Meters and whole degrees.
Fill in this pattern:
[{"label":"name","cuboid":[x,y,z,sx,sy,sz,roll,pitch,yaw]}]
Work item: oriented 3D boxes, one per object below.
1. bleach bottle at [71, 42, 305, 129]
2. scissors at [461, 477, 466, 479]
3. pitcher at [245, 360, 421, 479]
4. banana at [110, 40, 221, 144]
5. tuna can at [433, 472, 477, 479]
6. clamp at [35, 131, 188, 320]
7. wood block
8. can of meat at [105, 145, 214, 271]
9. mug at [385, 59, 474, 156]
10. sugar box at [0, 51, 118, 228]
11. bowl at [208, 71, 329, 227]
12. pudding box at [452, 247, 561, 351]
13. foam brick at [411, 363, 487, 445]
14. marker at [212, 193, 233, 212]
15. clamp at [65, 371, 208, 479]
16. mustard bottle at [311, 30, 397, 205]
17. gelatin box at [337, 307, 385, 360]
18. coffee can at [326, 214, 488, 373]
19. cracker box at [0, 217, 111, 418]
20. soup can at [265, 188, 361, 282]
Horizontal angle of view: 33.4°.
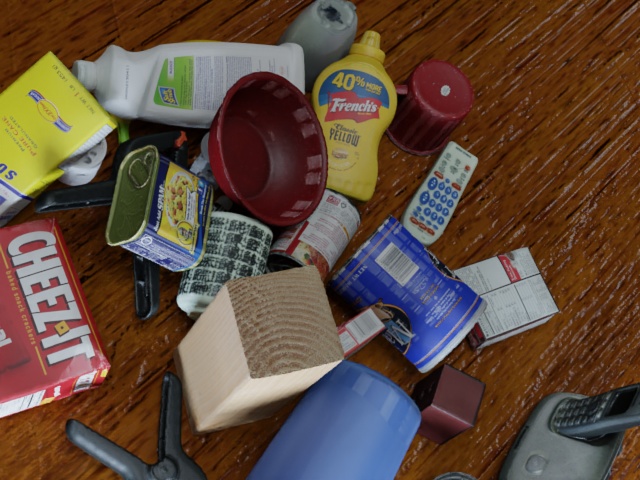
[{"label":"bleach bottle","cuboid":[-0.140,-0.172,1.140,0.250,0.068,0.102,2,86,-30]},{"label":"scissors","cuboid":[0.131,0.343,1.041,0.096,0.016,0.202,-18,90,-17]},{"label":"pitcher","cuboid":[-0.002,0.242,0.986,0.145,0.149,0.242,31,68,5]},{"label":"banana","cuboid":[-0.165,-0.181,1.183,0.197,0.037,0.069,-38,108,-28]},{"label":"tuna can","cuboid":[0.135,0.282,1.088,0.086,0.034,0.086,8,65,-17]},{"label":"clamp","cuboid":[-0.193,-0.046,1.079,0.164,0.036,0.210,46,44,-31]},{"label":"wood block","cuboid":[-0.063,0.107,0.991,0.090,0.206,0.091,-10,71,-24]},{"label":"can of meat","cuboid":[-0.154,-0.028,1.044,0.083,0.058,0.102,30,57,-42]},{"label":"mug","cuboid":[0.117,-0.160,1.251,0.117,0.082,0.093,8,65,-17]},{"label":"sugar box","cuboid":[-0.296,-0.091,1.042,0.176,0.048,0.093,-42,85,-3]},{"label":"bowl","cuboid":[-0.063,-0.089,1.103,0.161,0.055,0.162,13,72,-46]},{"label":"pudding box","cuboid":[0.204,0.064,1.209,0.113,0.039,0.090,-17,75,-24]},{"label":"foam brick","cuboid":[0.129,0.171,1.110,0.051,0.078,0.053,27,59,-7]},{"label":"marker","cuboid":[-0.117,-0.021,1.137,0.020,0.020,0.121,38,60,-1]},{"label":"clamp","cuboid":[-0.147,0.211,1.011,0.120,0.039,0.171,-35,88,-25]},{"label":"mustard bottle","cuboid":[0.034,-0.142,1.190,0.096,0.058,0.191,16,82,0]},{"label":"gelatin box","cuboid":[0.015,0.112,1.096,0.089,0.073,0.030,-32,80,-28]},{"label":"coffee can","cuboid":[0.092,0.057,1.132,0.140,0.103,0.102,43,60,2]},{"label":"cracker box","cuboid":[-0.322,0.084,0.982,0.213,0.072,0.164,-16,74,-27]},{"label":"soup can","cuboid":[-0.007,0.001,1.140,0.068,0.069,0.102,35,59,-3]}]
